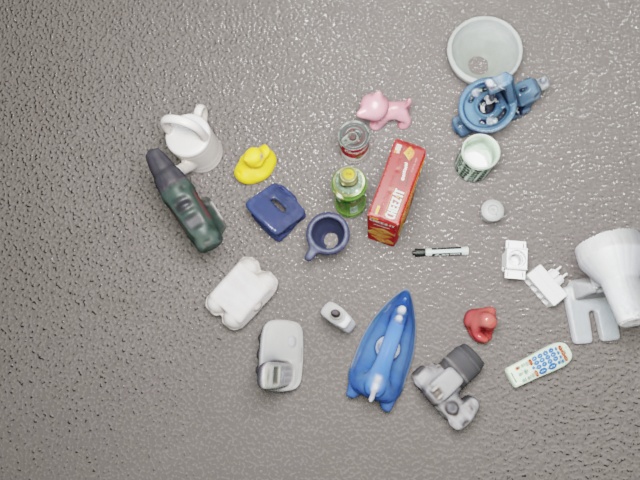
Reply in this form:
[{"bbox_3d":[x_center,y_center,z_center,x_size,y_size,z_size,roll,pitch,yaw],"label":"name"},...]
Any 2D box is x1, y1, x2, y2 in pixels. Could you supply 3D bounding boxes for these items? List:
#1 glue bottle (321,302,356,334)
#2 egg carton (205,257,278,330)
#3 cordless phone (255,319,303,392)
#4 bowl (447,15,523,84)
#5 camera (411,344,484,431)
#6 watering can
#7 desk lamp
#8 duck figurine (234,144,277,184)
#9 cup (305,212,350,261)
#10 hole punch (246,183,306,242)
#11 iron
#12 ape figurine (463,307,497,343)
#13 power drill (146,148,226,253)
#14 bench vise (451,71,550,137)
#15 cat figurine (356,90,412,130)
[{"bbox_3d":[0.035,0.154,1.161,0.078,0.173,0.037,35,83,10],"label":"glue bottle"},{"bbox_3d":[-0.167,0.115,1.234,0.107,0.069,0.150,39,84,10],"label":"egg carton"},{"bbox_3d":[-0.087,0.232,1.147,0.094,0.185,0.147,-1,79,4],"label":"cordless phone"},{"bbox_3d":[0.368,-0.416,1.302,0.167,0.075,0.167,-1,79,4],"label":"bowl"},{"bbox_3d":[0.276,0.288,1.156,0.137,0.101,0.143,-42,79,-5],"label":"camera"},{"bbox_3d":[-0.282,-0.214,1.242,0.101,0.194,0.173,-7,78,3],"label":"watering can"},{"bbox_3d":[0.563,0.096,1.118,0.118,0.213,0.203,-8,78,2],"label":"desk lamp"},{"bbox_3d":[-0.149,-0.175,1.281,0.104,0.086,0.077,-36,79,-4],"label":"duck figurine"},{"bbox_3d":[0.011,0.004,1.231,0.091,0.095,0.118,37,83,10],"label":"cup"},{"bbox_3d":[-0.096,-0.068,1.254,0.108,0.091,0.101,44,85,10],"label":"hole punch"},{"bbox_3d":[0.139,0.212,1.159,0.118,0.141,0.258,19,81,7],"label":"iron"},{"bbox_3d":[0.338,0.170,1.180,0.076,0.092,0.078,38,84,10],"label":"ape figurine"},{"bbox_3d":[-0.272,-0.069,1.206,0.075,0.208,0.229,-34,79,-3],"label":"power drill"},{"bbox_3d":[0.383,-0.315,1.207,0.207,0.220,0.121,-40,79,-4],"label":"bench vise"},{"bbox_3d":[0.142,-0.294,1.270,0.127,0.118,0.067,-6,78,3],"label":"cat figurine"}]
